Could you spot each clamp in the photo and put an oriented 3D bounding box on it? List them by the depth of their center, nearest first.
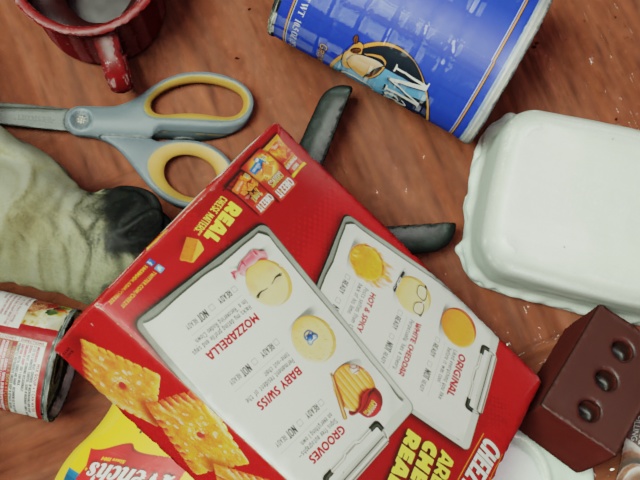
[{"bbox_3d":[-0.004,0.001,0.655,0.120,0.039,0.171,44,88,9],"label":"clamp"}]

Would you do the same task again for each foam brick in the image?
[{"bbox_3d":[0.159,0.088,0.633,0.053,0.051,0.078,35,67,2],"label":"foam brick"}]

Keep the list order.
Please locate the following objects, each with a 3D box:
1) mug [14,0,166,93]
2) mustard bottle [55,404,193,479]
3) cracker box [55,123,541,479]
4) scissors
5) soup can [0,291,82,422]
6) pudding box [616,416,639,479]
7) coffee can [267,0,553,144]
[{"bbox_3d":[-0.134,-0.145,0.647,0.093,0.081,0.117,-18,83,-5],"label":"mug"},{"bbox_3d":[-0.099,0.139,0.604,0.096,0.058,0.191,23,71,20],"label":"mustard bottle"},{"bbox_3d":[-0.004,0.068,0.567,0.213,0.072,0.164,44,50,-6],"label":"cracker box"},{"bbox_3d":[-0.138,-0.056,0.668,0.201,0.016,0.096,-10,83,-3],"label":"scissors"},{"bbox_3d":[-0.198,0.062,0.624,0.102,0.068,0.068,13,82,0],"label":"soup can"},{"bbox_3d":[0.219,0.156,0.618,0.090,0.039,0.113,7,75,33],"label":"pudding box"},{"bbox_3d":[0.054,-0.136,0.643,0.140,0.103,0.103,29,82,2],"label":"coffee can"}]
